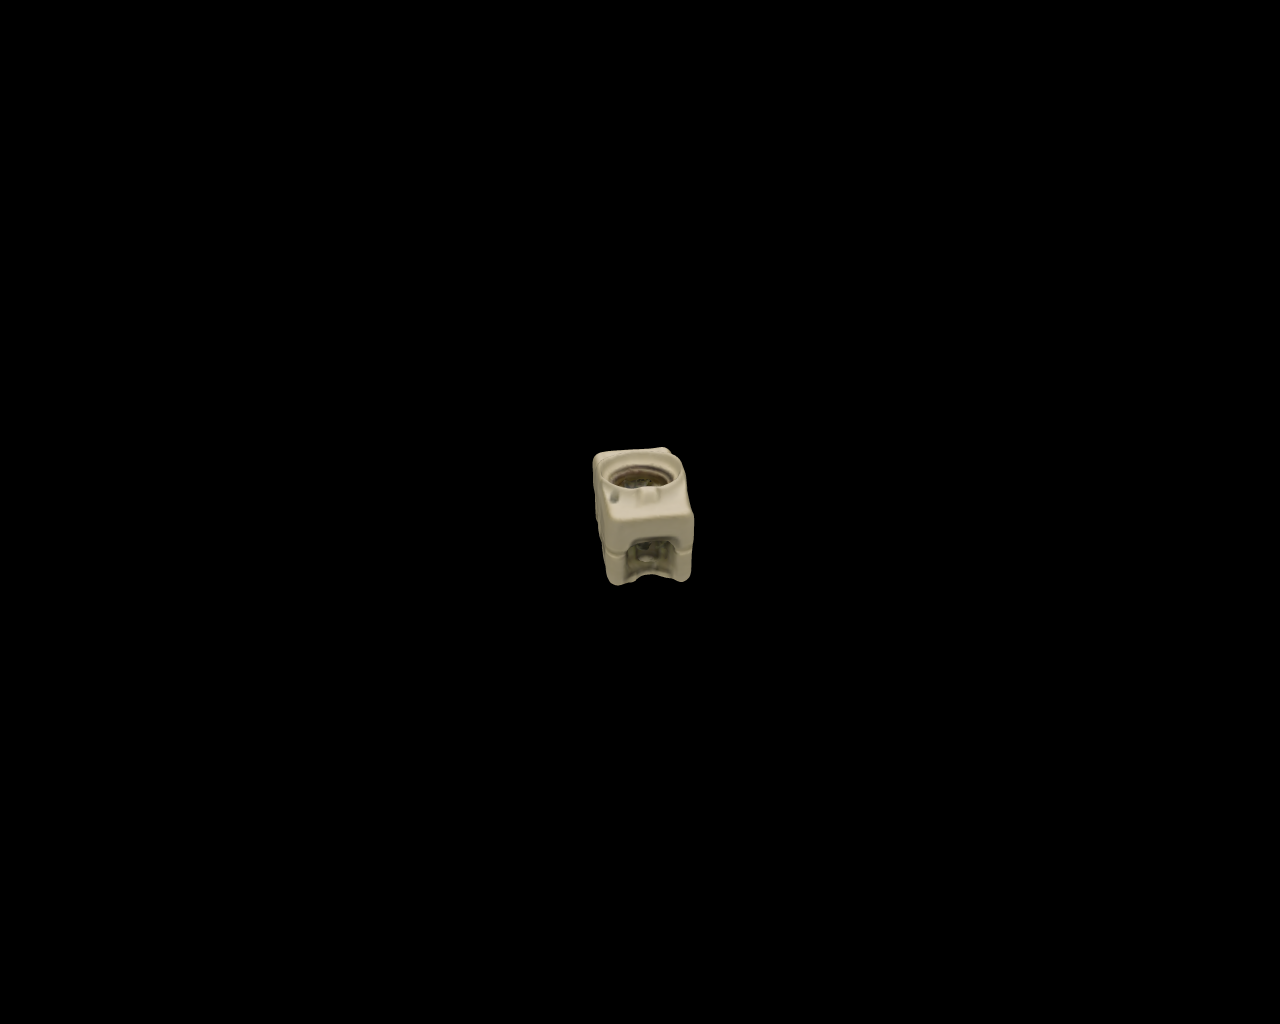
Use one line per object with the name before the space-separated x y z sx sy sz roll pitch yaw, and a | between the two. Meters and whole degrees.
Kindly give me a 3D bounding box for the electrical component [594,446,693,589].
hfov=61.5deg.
electrical component | 0.001 -0.003 0.650 0.050 0.055 0.090 -4 30 -6
